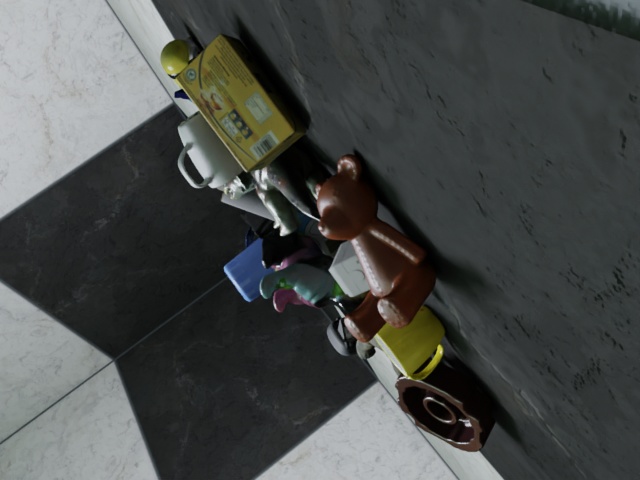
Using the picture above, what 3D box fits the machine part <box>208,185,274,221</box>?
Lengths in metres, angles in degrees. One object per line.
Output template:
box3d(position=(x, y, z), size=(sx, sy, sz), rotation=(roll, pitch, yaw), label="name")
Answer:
box3d(position=(-0.119, -0.089, 1.138), size=(0.243, 0.079, 0.079), rotation=(21, 180, -13), label="machine part")

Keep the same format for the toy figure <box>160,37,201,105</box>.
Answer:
box3d(position=(-0.276, -0.351, 1.158), size=(0.082, 0.089, 0.180), rotation=(46, 168, 21), label="toy figure")

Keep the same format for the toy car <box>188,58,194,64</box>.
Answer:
box3d(position=(-0.191, -0.290, 1.049), size=(0.202, 0.053, 0.089), rotation=(43, 163, 35), label="toy car")

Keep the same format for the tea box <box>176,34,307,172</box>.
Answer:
box3d(position=(-0.110, -0.192, 0.765), size=(0.169, 0.098, 0.068), rotation=(55, -161, 0), label="tea box")

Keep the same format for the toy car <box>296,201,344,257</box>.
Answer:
box3d(position=(-0.002, -0.003, 1.079), size=(0.103, 0.109, 0.161), rotation=(17, 137, 39), label="toy car")

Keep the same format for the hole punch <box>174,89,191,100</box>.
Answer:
box3d(position=(-0.167, -0.223, 0.903), size=(0.142, 0.116, 0.092), rotation=(17, 138, 37), label="hole punch")

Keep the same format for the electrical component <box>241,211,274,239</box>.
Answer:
box3d(position=(-0.112, -0.073, 1.257), size=(0.058, 0.134, 0.115), rotation=(32, -173, -42), label="electrical component")

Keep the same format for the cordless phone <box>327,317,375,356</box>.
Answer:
box3d(position=(0.077, 0.214, 1.292), size=(0.184, 0.147, 0.088), rotation=(159, 94, -71), label="cordless phone")

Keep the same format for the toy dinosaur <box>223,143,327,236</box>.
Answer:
box3d(position=(-0.073, -0.117, 0.909), size=(0.192, 0.131, 0.405), rotation=(55, 167, -14), label="toy dinosaur")

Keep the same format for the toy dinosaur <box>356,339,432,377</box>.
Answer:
box3d(position=(0.110, 0.158, 1.090), size=(0.472, 0.105, 0.198), rotation=(30, 150, 49), label="toy dinosaur")

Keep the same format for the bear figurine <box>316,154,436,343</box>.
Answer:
box3d(position=(0.050, 0.006, 0.659), size=(0.196, 0.132, 0.120), rotation=(50, 144, -4), label="bear figurine")

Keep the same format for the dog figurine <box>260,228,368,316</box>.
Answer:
box3d(position=(0.011, 0.054, 0.965), size=(0.108, 0.219, 0.191), rotation=(68, -162, -54), label="dog figurine")

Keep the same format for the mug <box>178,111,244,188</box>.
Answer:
box3d(position=(-0.174, -0.138, 0.821), size=(0.081, 0.109, 0.107), rotation=(3, 132, 57), label="mug")

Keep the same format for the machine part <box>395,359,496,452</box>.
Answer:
box3d(position=(0.212, 0.279, 0.918), size=(0.180, 0.056, 0.179), rotation=(29, 145, 23), label="machine part")
